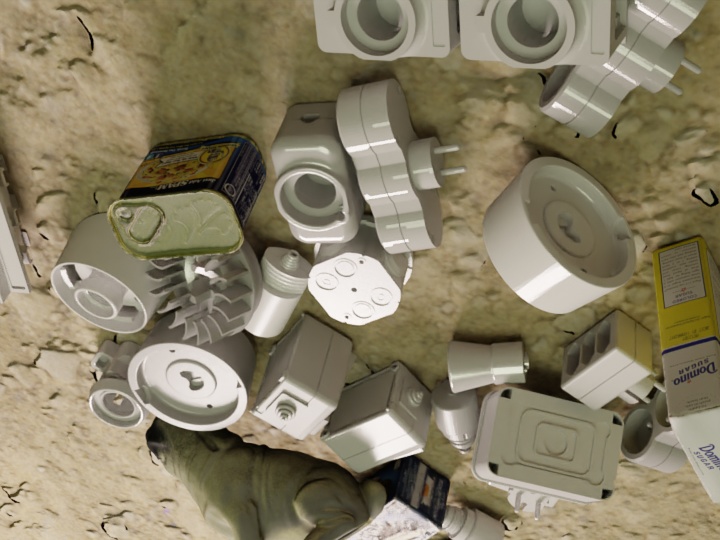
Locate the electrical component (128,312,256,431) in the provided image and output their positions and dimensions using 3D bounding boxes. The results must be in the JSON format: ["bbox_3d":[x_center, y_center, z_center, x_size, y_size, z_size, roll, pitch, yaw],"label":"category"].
[{"bbox_3d":[-0.144,0.084,0.956,0.108,0.060,0.108,7,130,8],"label":"electrical component"}]

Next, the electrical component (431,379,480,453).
[{"bbox_3d":[0.087,0.131,0.951,0.040,0.040,0.078,-3,128,16],"label":"electrical component"}]

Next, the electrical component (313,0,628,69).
[{"bbox_3d":[0.062,-0.184,0.647,0.186,0.060,0.105,8,120,23],"label":"electrical component"}]

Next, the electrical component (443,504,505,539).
[{"bbox_3d":[0.104,0.250,1.045,0.078,0.040,0.040,31,129,-12],"label":"electrical component"}]

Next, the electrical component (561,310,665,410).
[{"bbox_3d":[0.215,0.083,0.876,0.077,0.047,0.066,34,130,-14],"label":"electrical component"}]

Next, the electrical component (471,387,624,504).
[{"bbox_3d":[0.157,0.149,0.911,0.113,0.078,0.057,14,164,-6],"label":"electrical component"}]

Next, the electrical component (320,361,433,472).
[{"bbox_3d":[0.023,0.131,0.952,0.096,0.061,0.061,-28,118,31],"label":"electrical component"}]

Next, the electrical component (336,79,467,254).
[{"bbox_3d":[0.040,-0.076,0.783,0.074,0.052,0.138,-8,126,20],"label":"electrical component"}]

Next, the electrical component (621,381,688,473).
[{"bbox_3d":[0.285,0.120,0.885,0.074,0.052,0.138,20,133,-20],"label":"electrical component"}]

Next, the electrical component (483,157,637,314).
[{"bbox_3d":[0.138,-0.020,0.772,0.108,0.108,0.060,34,135,-15],"label":"electrical component"}]

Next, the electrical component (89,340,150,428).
[{"bbox_3d":[-0.216,0.109,0.996,0.078,0.057,0.058,32,129,-13],"label":"electrical component"}]

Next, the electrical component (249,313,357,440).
[{"bbox_3d":[-0.047,0.098,0.919,0.061,0.096,0.061,32,129,-14],"label":"electrical component"}]

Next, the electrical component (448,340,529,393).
[{"bbox_3d":[0.109,0.079,0.903,0.065,0.044,0.044,-5,128,12],"label":"electrical component"}]

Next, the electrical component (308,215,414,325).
[{"bbox_3d":[0.000,0.000,0.857,0.080,0.051,0.080,7,130,8],"label":"electrical component"}]

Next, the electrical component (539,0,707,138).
[{"bbox_3d":[0.184,-0.139,0.695,0.074,0.052,0.138,28,130,-10],"label":"electrical component"}]

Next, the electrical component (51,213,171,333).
[{"bbox_3d":[-0.211,0.005,0.921,0.099,0.064,0.099,16,142,12],"label":"electrical component"}]

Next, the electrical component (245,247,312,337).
[{"bbox_3d":[-0.069,0.014,0.890,0.043,0.043,0.081,25,130,-7],"label":"electrical component"}]

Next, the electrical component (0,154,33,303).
[{"bbox_3d":[-0.320,-0.040,0.895,0.079,0.063,0.121,5,130,10],"label":"electrical component"}]

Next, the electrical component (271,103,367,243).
[{"bbox_3d":[-0.030,-0.069,0.802,0.054,0.059,0.095,-1,129,14],"label":"electrical component"}]

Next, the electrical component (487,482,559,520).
[{"bbox_3d":[0.152,0.188,0.958,0.066,0.076,0.047,20,131,-3],"label":"electrical component"}]
